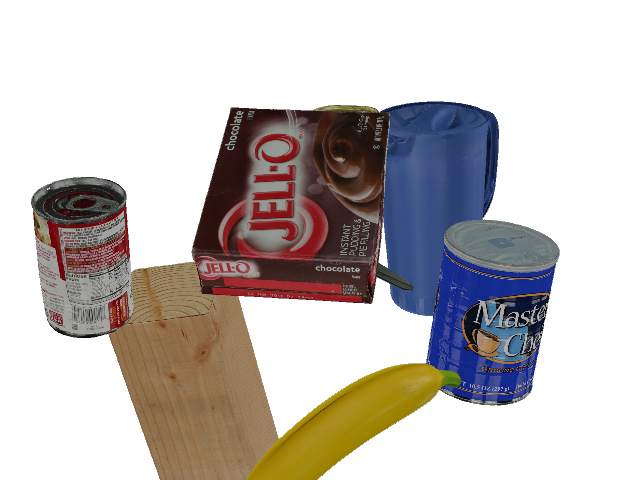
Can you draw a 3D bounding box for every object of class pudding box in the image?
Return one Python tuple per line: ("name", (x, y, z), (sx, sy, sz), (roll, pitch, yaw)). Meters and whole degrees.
("pudding box", (-0.012, -0.021, 0.560), (0.090, 0.039, 0.113), (3, 45, 6))

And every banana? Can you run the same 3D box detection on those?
("banana", (0.010, 0.138, 0.720), (0.197, 0.069, 0.037), (-34, 43, -3))

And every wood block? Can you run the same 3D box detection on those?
("wood block", (-0.105, 0.130, 0.925), (0.090, 0.206, 0.090), (-7, 28, 12))

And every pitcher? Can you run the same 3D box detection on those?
("pitcher", (0.142, -0.041, 1.280), (0.149, 0.243, 0.145), (-1, 24, 6))

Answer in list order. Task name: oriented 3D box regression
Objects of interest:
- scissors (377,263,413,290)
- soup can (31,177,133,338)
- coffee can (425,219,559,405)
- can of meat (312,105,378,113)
("scissors", (-0.006, 0.011, 1.071), (0.096, 0.016, 0.202), (-28, 49, -23))
("soup can", (-0.175, 0.013, 0.794), (0.068, 0.102, 0.068), (1, 30, -1))
("coffee can", (0.155, 0.064, 0.978), (0.103, 0.140, 0.103), (5, 23, -2))
("can of meat", (0.012, -0.052, 0.846), (0.057, 0.084, 0.102), (3, 26, 17))
